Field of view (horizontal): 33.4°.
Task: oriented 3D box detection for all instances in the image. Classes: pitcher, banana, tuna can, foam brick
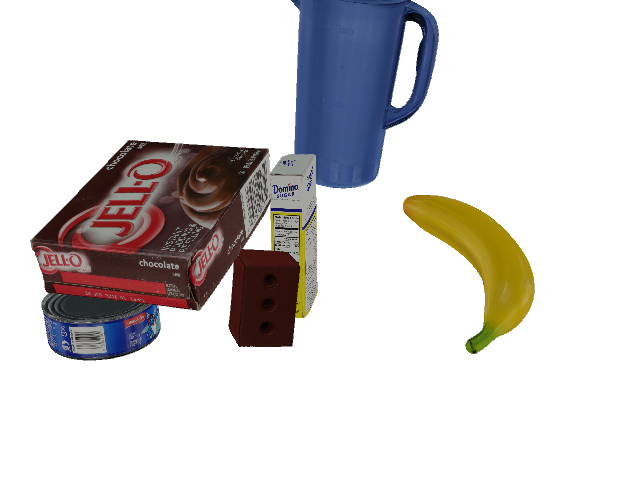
[{"bbox_3d":[0.041,-0.190,1.299,0.144,0.243,0.149,-8,29,-26],"label":"pitcher"},{"bbox_3d":[0.119,0.011,0.821,0.069,0.037,0.198,-7,33,-8],"label":"banana"},{"bbox_3d":[-0.163,0.057,0.799,0.086,0.034,0.086,-3,20,1],"label":"tuna can"},{"bbox_3d":[-0.052,0.052,0.969,0.053,0.078,0.051,1,14,-15],"label":"foam brick"}]

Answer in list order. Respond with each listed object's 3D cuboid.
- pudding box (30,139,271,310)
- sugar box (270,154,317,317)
[{"bbox_3d":[-0.085,-0.012,0.570,0.090,0.039,0.113,6,33,18],"label":"pudding box"},{"bbox_3d":[-0.031,-0.006,1.252,0.048,0.176,0.093,0,19,9],"label":"sugar box"}]
